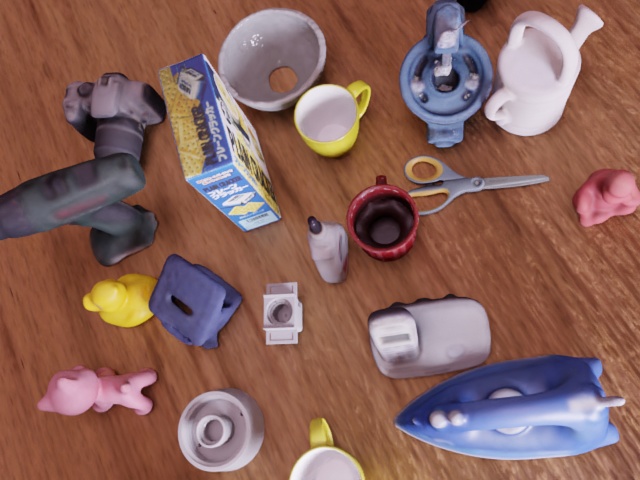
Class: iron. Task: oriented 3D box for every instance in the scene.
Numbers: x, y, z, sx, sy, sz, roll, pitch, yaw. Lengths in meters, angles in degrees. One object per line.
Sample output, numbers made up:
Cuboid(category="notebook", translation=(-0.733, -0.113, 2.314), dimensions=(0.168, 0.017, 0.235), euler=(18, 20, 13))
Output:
Cuboid(category="iron", translation=(0.207, 0.198, 0.655), dimensions=(0.258, 0.141, 0.118), euler=(-10, 73, 8))

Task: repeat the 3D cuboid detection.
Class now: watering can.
Cuboid(category="watering can", translation=(0.280, -0.226, 0.731), dimensions=(0.100, 0.194, 0.173), euler=(25, 81, 17))

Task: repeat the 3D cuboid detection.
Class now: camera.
Cuboid(category="camera", translation=(-0.328, -0.180, 0.887), dimensions=(0.143, 0.101, 0.137), euler=(-1, 75, 11))

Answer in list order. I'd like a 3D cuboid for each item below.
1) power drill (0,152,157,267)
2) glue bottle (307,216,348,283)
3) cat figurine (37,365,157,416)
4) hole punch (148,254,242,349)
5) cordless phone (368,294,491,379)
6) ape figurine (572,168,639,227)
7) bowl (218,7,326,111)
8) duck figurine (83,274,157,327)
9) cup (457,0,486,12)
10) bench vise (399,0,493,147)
Cuboid(category="power drill", translation=(-0.329, -0.031, 0.789), dimensions=(0.229, 0.209, 0.075), euler=(-28, 71, 3))
Cuboid(category="glue bottle", translation=(0.007, 0.003, 0.732), dimensions=(0.037, 0.173, 0.078), euler=(-4, 74, 10))
Cuboid(category="cat figurine", translation=(-0.302, 0.201, 0.767), dimensions=(0.127, 0.118, 0.067), euler=(-4, 74, 10))
Cuboid(category="hole punch", translation=(-0.177, 0.087, 0.788), dimensions=(0.108, 0.091, 0.101), euler=(32, 83, 18))
Cuboid(category="cordless phone", translation=(0.127, 0.108, 0.673), dimensions=(0.147, 0.185, 0.094), euler=(-14, 72, 7))
Cuboid(category="ape figurine", translation=(0.366, -0.061, 0.722), dimensions=(0.077, 0.092, 0.076), euler=(17, 79, 15))
Cuboid(category="bowl", translation=(-0.066, -0.262, 0.872), dimensions=(0.167, 0.075, 0.167), euler=(-3, 74, 10))
Cuboid(category="duck figurine", translation=(-0.283, 0.080, 0.814), dimensions=(0.104, 0.086, 0.077), euler=(-16, 72, 7))
Cuboid(category="cup", translation=(0.228, -0.395, 0.841), dimensions=(0.091, 0.095, 0.118), euler=(30, 82, 18))
Cuboid(category="bench vise", translation=(0.153, -0.252, 0.750), dimensions=(0.121, 0.220, 0.207), euler=(-17, 72, 6))
